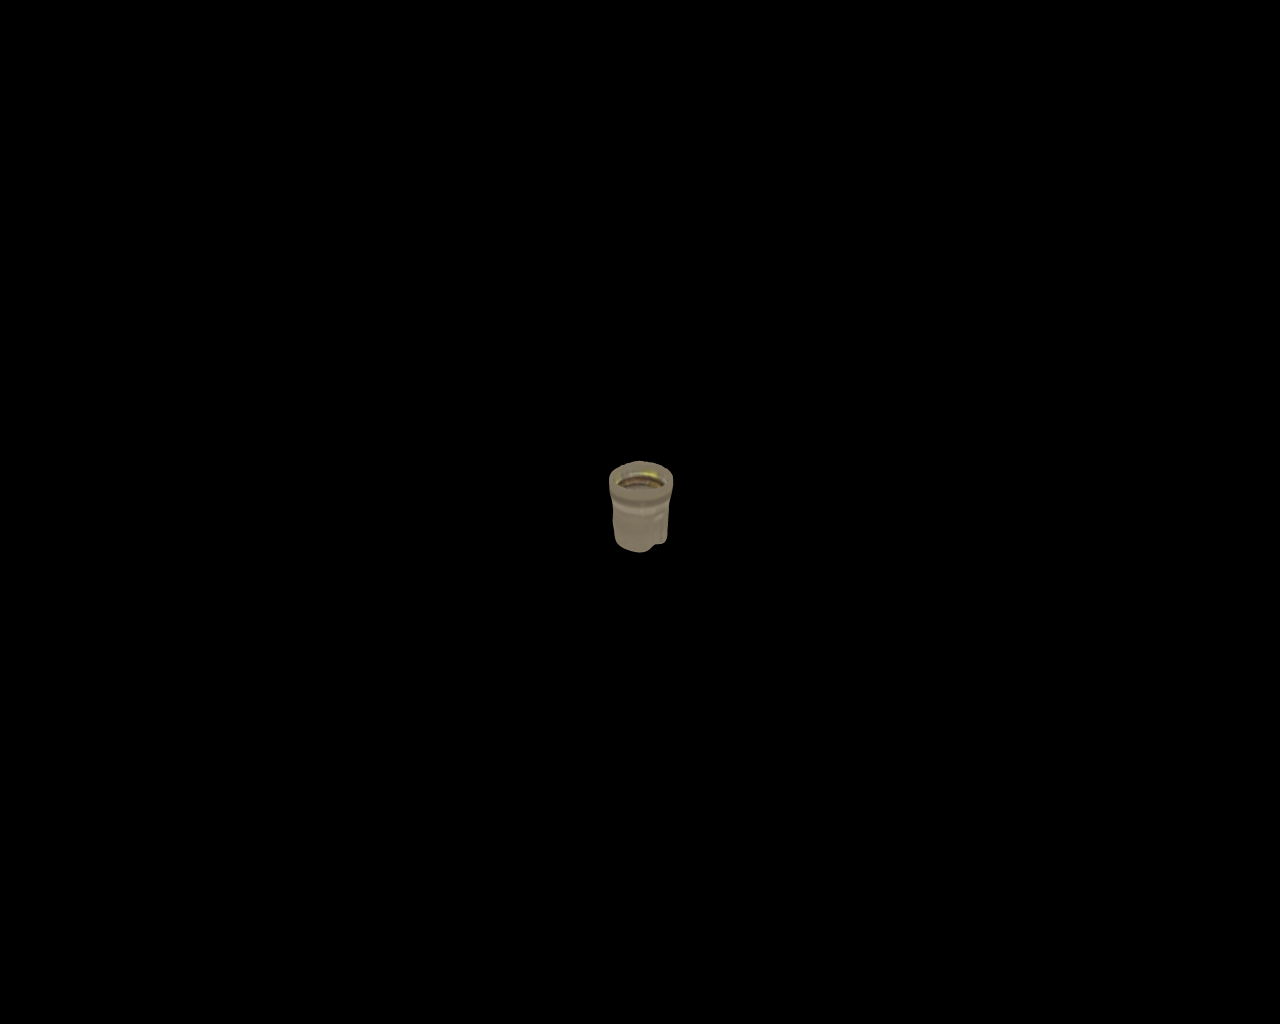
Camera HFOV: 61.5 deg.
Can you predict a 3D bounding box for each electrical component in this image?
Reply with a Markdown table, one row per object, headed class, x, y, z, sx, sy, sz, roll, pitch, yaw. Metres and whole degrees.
| class | x | y | z | sx | sy | sz | roll | pitch | yaw |
| --- | --- | --- | --- | --- | --- | --- | --- | --- | --- |
| electrical component | 0.001 | -0.003 | 0.650 | 0.040 | 0.046 | 0.040 | 0 | 28 | 0 |
